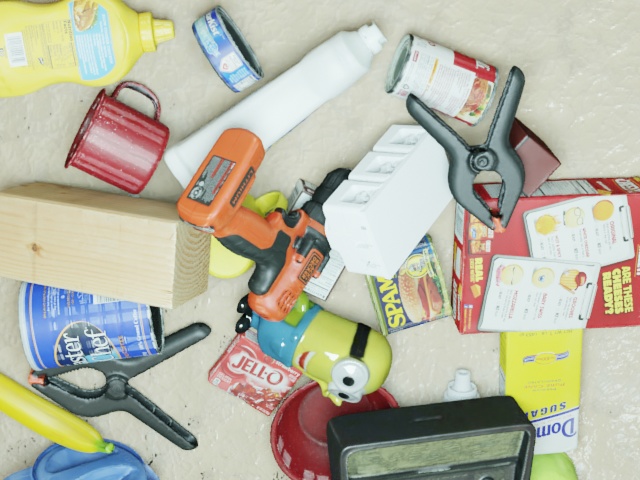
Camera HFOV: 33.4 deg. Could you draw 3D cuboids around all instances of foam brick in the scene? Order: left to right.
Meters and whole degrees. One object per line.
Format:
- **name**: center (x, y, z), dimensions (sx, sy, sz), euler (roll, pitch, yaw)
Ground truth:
- **foam brick**: center (0.216, -0.091, 1.151), dimensions (0.051, 0.078, 0.053), euler (36, 107, -17)

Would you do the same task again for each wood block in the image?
- **wood block**: center (-0.223, 0.002, 1.095), dimensions (0.206, 0.090, 0.091), euler (9, 103, 17)

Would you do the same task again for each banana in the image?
- **banana**: center (-0.327, 0.197, 1.238), dimensions (0.197, 0.037, 0.070), euler (30, 144, -6)

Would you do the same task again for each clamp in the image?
- **clamp**: center (-0.228, 0.156, 1.240), dimensions (0.210, 0.036, 0.165), euler (12, 107, -10)
- **clamp**: center (0.154, -0.089, 1.094), dimensions (0.120, 0.039, 0.171), euler (-4, 108, 13)

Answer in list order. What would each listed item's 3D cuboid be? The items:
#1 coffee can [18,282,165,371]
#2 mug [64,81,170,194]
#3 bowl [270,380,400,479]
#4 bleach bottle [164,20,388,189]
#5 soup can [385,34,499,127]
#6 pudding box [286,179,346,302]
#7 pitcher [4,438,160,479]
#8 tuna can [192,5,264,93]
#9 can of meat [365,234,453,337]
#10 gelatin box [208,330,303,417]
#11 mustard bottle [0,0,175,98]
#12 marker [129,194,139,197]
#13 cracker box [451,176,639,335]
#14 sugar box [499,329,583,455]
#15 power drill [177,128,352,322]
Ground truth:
- **coffee can**: center (-0.249, 0.084, 1.174), dimensions (0.140, 0.103, 0.103), euler (-7, 112, -1)
- **mug**: center (-0.206, -0.110, 1.117), dimensions (0.081, 0.093, 0.117), euler (26, 71, -18)
- **bowl**: center (0.020, 0.221, 1.272), dimensions (0.162, 0.055, 0.162), euler (-1, 111, -4)
- **bleach bottle**: center (-0.039, -0.139, 1.101), dimensions (0.251, 0.102, 0.068), euler (-36, 97, 10)
- **soup can**: center (0.127, -0.168, 1.120), dimensions (0.102, 0.068, 0.068), euler (19, 109, -11)
- **pudding box**: center (-0.008, 0.001, 1.193), dimensions (0.090, 0.039, 0.114), euler (25, 109, -14)
- **pitcher**: center (-0.294, 0.367, 1.272), dimensions (0.149, 0.144, 0.243), euler (22, 115, 22)
- **tuna can**: center (-0.094, -0.193, 1.085), dimensions (0.034, 0.086, 0.086), euler (-31, 110, 10)
- **can of meat**: center (0.097, 0.051, 1.211), dimensions (0.084, 0.057, 0.102), euler (-16, 112, 0)
- **gelatin box**: center (-0.075, 0.155, 1.253), dimensions (0.089, 0.030, 0.073), euler (33, 106, -15)
- **mustard bottle**: center (-0.244, -0.203, 1.085), dimensions (0.191, 0.058, 0.096), euler (-7, 105, -1)
- **marker**: center (-0.177, -0.002, 1.191), dimensions (0.020, 0.020, 0.121), euler (-33, 110, 9)
- **cracker box**: center (0.257, 0.016, 1.200), dimensions (0.213, 0.072, 0.164), euler (-3, 112, -4)
- **sugar box**: center (0.262, 0.173, 1.275), dimensions (0.093, 0.048, 0.176), euler (-5, 111, -2)
- **power drill**: center (-0.045, -0.031, 1.073), dimensions (0.187, 0.057, 0.184), euler (45, 70, -45)
